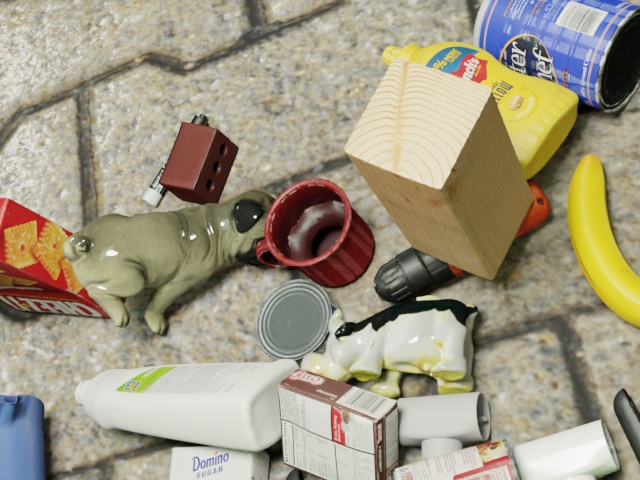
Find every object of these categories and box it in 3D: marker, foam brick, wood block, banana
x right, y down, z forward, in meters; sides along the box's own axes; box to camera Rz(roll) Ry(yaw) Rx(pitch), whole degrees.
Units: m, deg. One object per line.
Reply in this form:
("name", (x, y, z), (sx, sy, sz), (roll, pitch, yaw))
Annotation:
("marker", (-0.165, -0.093, 1.230), (0.020, 0.020, 0.121), (26, 81, 33))
("foam brick", (-0.134, -0.084, 1.190), (0.051, 0.053, 0.078), (11, 74, 30))
("wood block", (0.106, -0.053, 0.896), (0.090, 0.206, 0.091), (24, 79, 27))
("banana", (0.264, 0.010, 0.955), (0.069, 0.037, 0.198), (-23, 59, -4))

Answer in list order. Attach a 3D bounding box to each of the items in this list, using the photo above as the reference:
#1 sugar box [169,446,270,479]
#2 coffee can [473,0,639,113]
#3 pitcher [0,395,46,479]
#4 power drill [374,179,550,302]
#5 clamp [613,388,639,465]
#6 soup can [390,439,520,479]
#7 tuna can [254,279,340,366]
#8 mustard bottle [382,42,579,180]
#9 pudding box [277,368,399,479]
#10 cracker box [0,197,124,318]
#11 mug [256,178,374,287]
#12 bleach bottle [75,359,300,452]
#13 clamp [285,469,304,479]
("sugar box", (-0.101, 0.285, 1.008), (0.093, 0.048, 0.176), (-7, 62, 24))
("coffee can", (0.233, -0.192, 1.021), (0.140, 0.102, 0.103), (28, 82, 34))
("pitcher", (-0.344, 0.289, 1.091), (0.145, 0.149, 0.243), (-14, 64, 4))
("power drill", (0.107, -0.048, 1.048), (0.184, 0.057, 0.188), (-30, 60, 7))
("clamp", (0.282, 0.198, 0.856), (0.120, 0.039, 0.171), (7, 72, 39))
("soup can", (0.116, 0.212, 0.892), (0.102, 0.068, 0.068), (-16, 60, 3))
("tuna can", (-0.021, 0.085, 1.065), (0.086, 0.033, 0.086), (-11, 63, 23))
("mustard bottle", (0.139, -0.137, 1.010), (0.192, 0.058, 0.096), (32, 70, 24))
("pudding box", (0.016, 0.176, 0.969), (0.114, 0.090, 0.039), (15, 30, 35))
("cracker box", (-0.332, 0.021, 1.145), (0.164, 0.213, 0.072), (3, 71, 28))
("mug", (-0.007, 0.001, 1.067), (0.117, 0.081, 0.093), (-22, 59, 17))
("bleach bottle", (-0.142, 0.158, 1.068), (0.251, 0.102, 0.068), (-1, 108, 35))
("clamp", (-0.006, 0.300, 0.931), (0.165, 0.036, 0.209), (18, 58, 36))
